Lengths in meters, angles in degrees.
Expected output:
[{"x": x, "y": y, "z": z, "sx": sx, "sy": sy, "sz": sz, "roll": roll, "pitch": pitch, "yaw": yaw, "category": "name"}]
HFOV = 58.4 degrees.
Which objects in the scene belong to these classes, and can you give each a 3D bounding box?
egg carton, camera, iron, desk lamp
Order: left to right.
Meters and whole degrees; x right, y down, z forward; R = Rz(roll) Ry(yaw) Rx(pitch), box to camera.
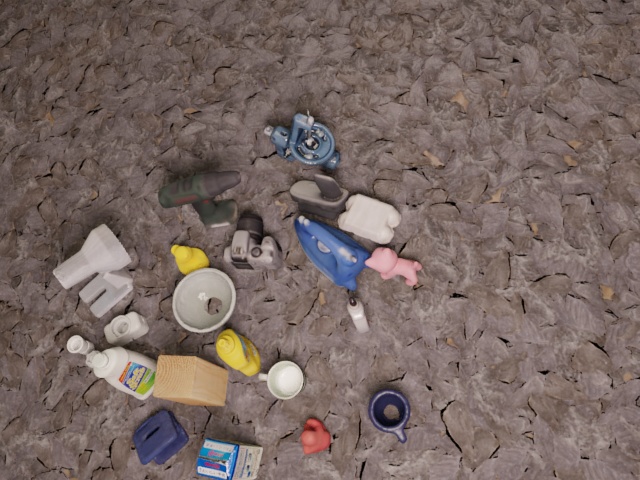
[{"x": -0.562, "y": 0.078, "z": 1.459, "sx": 0.203, "sy": 0.214, "sz": 0.117, "roll": -44, "pitch": 68, "yaw": -8, "category": "desk lamp"}, {"x": -0.172, "y": 0.001, "z": 1.477, "sx": 0.143, "sy": 0.101, "sz": 0.137, "roll": 1, "pitch": 69, "yaw": 11, "category": "camera"}, {"x": 0.013, "y": 0.005, "z": 1.418, "sx": 0.257, "sy": 0.142, "sz": 0.119, "roll": 38, "pitch": 80, "yaw": 21, "category": "iron"}, {"x": 0.126, "y": -0.053, "z": 1.458, "sx": 0.150, "sy": 0.069, "sz": 0.107, "roll": 20, "pitch": 74, "yaw": 17, "category": "egg carton"}]

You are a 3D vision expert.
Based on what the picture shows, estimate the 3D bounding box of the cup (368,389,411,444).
[{"x": 0.162, "y": 0.393, "z": 1.265, "sx": 0.091, "sy": 0.095, "sz": 0.117, "roll": -27, "pitch": 67, "yaw": 0, "category": "cup"}]

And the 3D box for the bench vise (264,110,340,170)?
[{"x": -0.060, "y": -0.261, "z": 1.492, "sx": 0.207, "sy": 0.220, "sz": 0.121, "roll": 2, "pitch": 70, "yaw": 12, "category": "bench vise"}]

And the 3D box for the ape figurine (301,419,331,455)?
[{"x": -0.017, "y": 0.442, "z": 1.282, "sx": 0.076, "sy": 0.092, "sz": 0.078, "roll": 25, "pitch": 76, "yaw": 19, "category": "ape figurine"}]

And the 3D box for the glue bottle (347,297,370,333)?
[{"x": 0.085, "y": 0.162, "z": 1.326, "sx": 0.037, "sy": 0.173, "sz": 0.078, "roll": -20, "pitch": 67, "yaw": 3, "category": "glue bottle"}]

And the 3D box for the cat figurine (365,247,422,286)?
[{"x": 0.178, "y": 0.055, "z": 1.380, "sx": 0.127, "sy": 0.118, "sz": 0.067, "roll": 10, "pitch": 71, "yaw": 14, "category": "cat figurine"}]

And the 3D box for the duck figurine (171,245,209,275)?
[{"x": -0.345, "y": 0.048, "z": 1.499, "sx": 0.104, "sy": 0.086, "sz": 0.077, "roll": 31, "pitch": 78, "yaw": 20, "category": "duck figurine"}]

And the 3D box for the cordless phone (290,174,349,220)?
[{"x": -0.010, "y": -0.135, "z": 1.452, "sx": 0.147, "sy": 0.185, "sz": 0.094, "roll": 12, "pitch": 72, "yaw": 15, "category": "cordless phone"}]

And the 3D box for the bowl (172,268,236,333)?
[{"x": -0.282, "y": 0.160, "z": 1.450, "sx": 0.167, "sy": 0.075, "sz": 0.167, "roll": -4, "pitch": 69, "yaw": 9, "category": "bowl"}]

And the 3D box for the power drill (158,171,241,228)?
[{"x": -0.287, "y": -0.108, "z": 1.482, "sx": 0.229, "sy": 0.209, "sz": 0.075, "roll": -9, "pitch": 68, "yaw": 7, "category": "power drill"}]

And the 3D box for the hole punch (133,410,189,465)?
[{"x": -0.383, "y": 0.463, "z": 1.344, "sx": 0.109, "sy": 0.091, "sz": 0.101, "roll": -41, "pitch": 67, "yaw": -6, "category": "hole punch"}]
